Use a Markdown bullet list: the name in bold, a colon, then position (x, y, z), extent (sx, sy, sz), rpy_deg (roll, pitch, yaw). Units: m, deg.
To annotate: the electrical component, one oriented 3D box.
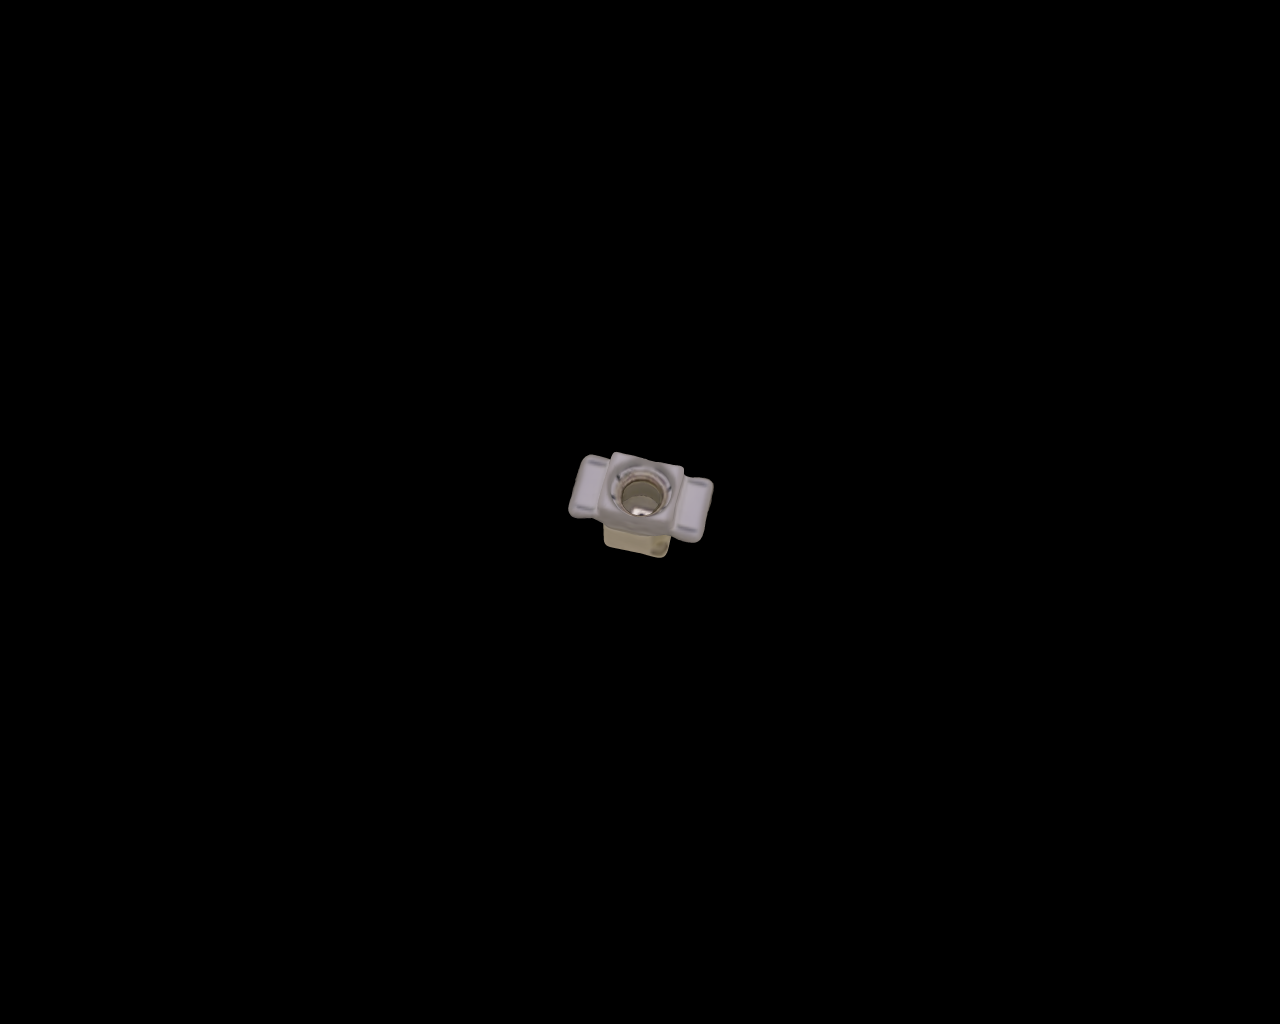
- **electrical component**: position (0.001, -0.003, 0.650), extent (0.081, 0.042, 0.063), rpy_deg (14, -26, 7)
